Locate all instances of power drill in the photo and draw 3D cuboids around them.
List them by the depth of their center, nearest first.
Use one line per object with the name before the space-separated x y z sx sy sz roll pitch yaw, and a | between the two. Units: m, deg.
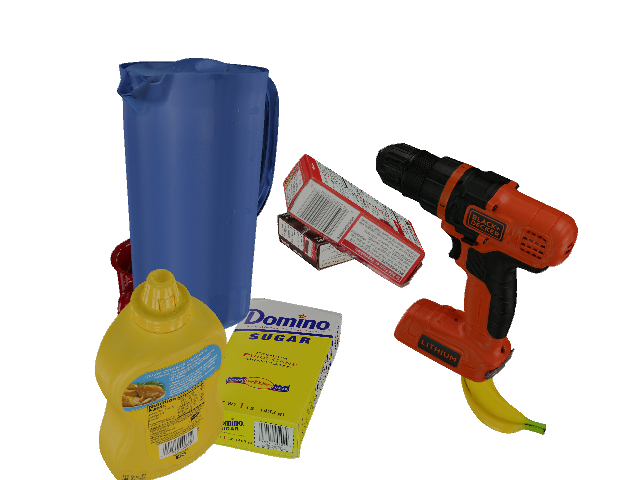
power drill | 0.117 0.020 0.930 0.185 0.188 0.057 29 42 25

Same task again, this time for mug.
mug | -0.184 0.055 1.164 0.093 0.081 0.117 11 33 18

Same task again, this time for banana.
banana | 0.202 0.176 1.272 0.069 0.037 0.198 9 24 -15

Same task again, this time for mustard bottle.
mustard bottle | -0.114 0.093 0.768 0.096 0.192 0.058 -21 51 -26

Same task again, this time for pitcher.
pitcher | -0.109 -0.046 0.987 0.149 0.243 0.145 0 14 -7

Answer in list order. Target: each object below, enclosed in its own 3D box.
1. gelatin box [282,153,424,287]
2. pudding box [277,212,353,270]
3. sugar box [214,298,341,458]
gelatin box | 0.020 -0.013 0.673 0.089 0.030 0.073 33 12 -12
pudding box | 0.020 -0.011 1.230 0.113 0.039 0.090 -19 31 -27
sugar box | -0.043 0.118 0.958 0.093 0.048 0.176 10 32 8
